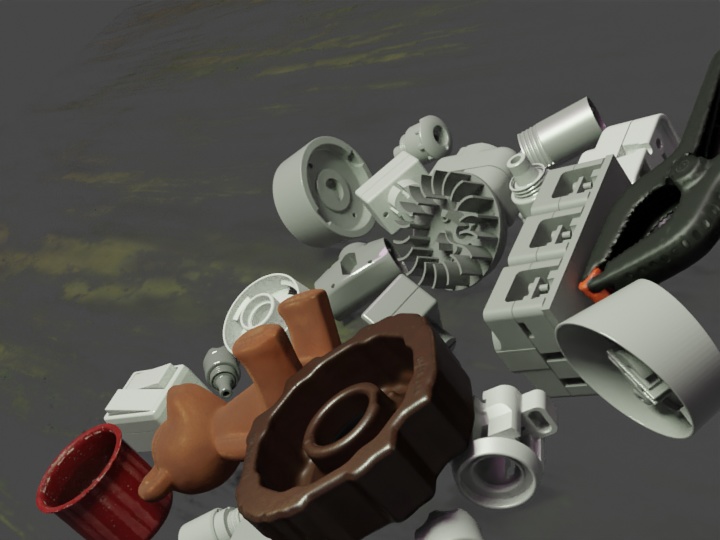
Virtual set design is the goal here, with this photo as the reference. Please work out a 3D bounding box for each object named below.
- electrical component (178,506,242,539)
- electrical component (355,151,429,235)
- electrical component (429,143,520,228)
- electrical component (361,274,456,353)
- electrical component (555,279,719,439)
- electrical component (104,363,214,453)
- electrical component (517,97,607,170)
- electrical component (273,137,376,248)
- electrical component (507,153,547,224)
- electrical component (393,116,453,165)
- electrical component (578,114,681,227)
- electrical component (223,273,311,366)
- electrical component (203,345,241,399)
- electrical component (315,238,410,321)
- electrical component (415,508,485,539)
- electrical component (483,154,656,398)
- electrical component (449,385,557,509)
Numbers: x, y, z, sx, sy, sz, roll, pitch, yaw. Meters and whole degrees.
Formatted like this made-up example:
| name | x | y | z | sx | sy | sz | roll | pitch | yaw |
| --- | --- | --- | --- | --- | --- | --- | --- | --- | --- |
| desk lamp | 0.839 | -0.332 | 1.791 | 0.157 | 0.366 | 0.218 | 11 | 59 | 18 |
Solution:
| name | x | y | z | sx | sy | sz | roll | pitch | yaw |
| --- | --- | --- | --- | --- | --- | --- | --- | --- | --- |
| electrical component | -0.103 | 0.201 | 0.825 | 0.078 | 0.040 | 0.040 | -29 | 29 | 18 |
| electrical component | 0.044 | -0.070 | 1.042 | 0.066 | 0.047 | 0.077 | -41 | 28 | -3 |
| electrical component | 0.105 | -0.074 | 0.967 | 0.095 | 0.053 | 0.059 | -5 | 43 | 47 |
| electrical component | 0.049 | 0.056 | 0.832 | 0.076 | 0.083 | 0.047 | 39 | 77 | 23 |
| electrical component | 0.173 | 0.056 | 0.647 | 0.064 | 0.099 | 0.099 | -35 | 27 | -5 |
| electrical component | -0.186 | 0.128 | 1.011 | 0.096 | 0.061 | 0.061 | -12 | 38 | 41 |
| electrical component | 0.175 | -0.115 | 0.955 | 0.081 | 0.043 | 0.043 | -27 | 30 | 22 |
| electrical component | -0.040 | -0.074 | 1.092 | 0.060 | 0.108 | 0.108 | -23 | 31 | 40 |
| electrical component | 0.146 | -0.070 | 0.902 | 0.048 | 0.062 | 0.048 | -29 | 29 | 18 |
| electrical component | 0.062 | -0.129 | 1.114 | 0.062 | 0.048 | 0.048 | -20 | 32 | 45 |
| electrical component | 0.209 | -0.071 | 0.838 | 0.059 | 0.053 | 0.095 | -10 | 39 | 43 |
| electrical component | -0.078 | 0.054 | 1.016 | 0.099 | 0.064 | 0.099 | -23 | 45 | 25 |
| electrical component | -0.129 | 0.099 | 1.015 | 0.035 | 0.035 | 0.061 | -35 | 30 | 8 |
| electrical component | 0.000 | 0.000 | 0.996 | 0.077 | 0.043 | 0.079 | -33 | 28 | 12 |
| electrical component | 0.059 | 0.179 | 0.659 | 0.043 | 0.043 | 0.062 | -35 | 29 | 7 |
| electrical component | 0.151 | 0.005 | 0.756 | 0.062 | 0.089 | 0.150 | -10 | 39 | 43 |
| electrical component | 0.090 | 0.117 | 0.700 | 0.078 | 0.058 | 0.057 | -25 | 28 | 25 |
